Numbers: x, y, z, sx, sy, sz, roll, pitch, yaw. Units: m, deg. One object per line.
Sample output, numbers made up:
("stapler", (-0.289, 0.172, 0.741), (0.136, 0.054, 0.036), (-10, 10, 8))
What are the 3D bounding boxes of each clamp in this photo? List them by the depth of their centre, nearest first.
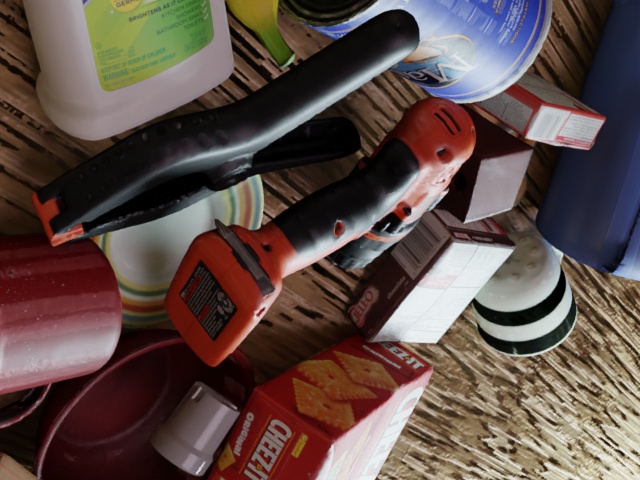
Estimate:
("clamp", (-0.050, -0.048, 0.583), (0.210, 0.036, 0.164), (-25, 169, -7))

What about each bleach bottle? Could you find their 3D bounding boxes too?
("bleach bottle", (-0.104, -0.173, 0.470), (0.102, 0.068, 0.251), (-29, 135, -23))

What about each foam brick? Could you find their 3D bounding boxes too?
("foam brick", (0.098, -0.056, 0.746), (0.051, 0.078, 0.053), (-16, 131, -37))

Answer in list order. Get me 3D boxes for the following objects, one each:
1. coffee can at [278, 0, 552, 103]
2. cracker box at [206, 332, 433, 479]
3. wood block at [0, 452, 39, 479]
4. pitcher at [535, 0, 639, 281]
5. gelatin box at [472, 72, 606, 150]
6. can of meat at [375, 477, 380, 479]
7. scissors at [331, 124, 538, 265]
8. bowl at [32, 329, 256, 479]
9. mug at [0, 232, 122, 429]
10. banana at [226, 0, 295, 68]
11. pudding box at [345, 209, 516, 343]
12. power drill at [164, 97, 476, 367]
("coffee can", (0.054, -0.147, 0.609), (0.140, 0.103, 0.103), (17, 109, -49))
("cracker box", (-0.009, 0.164, 0.774), (0.164, 0.072, 0.213), (-63, 162, 17))
("wood block", (-0.159, 0.225, 0.636), (0.206, 0.091, 0.090), (48, 43, -28))
("pitcher", (0.261, -0.094, 0.824), (0.144, 0.149, 0.243), (-10, 125, -33))
("gelatin box", (0.151, -0.097, 0.767), (0.089, 0.073, 0.030), (2, 120, -46))
("can of meat", (0.007, 0.251, 0.930), (0.102, 0.057, 0.084), (-30, 140, -22))
("scissors", (0.096, -0.020, 0.825), (0.201, 0.016, 0.096), (-39, 141, -12))
("bowl", (-0.122, 0.114, 0.693), (0.161, 0.055, 0.162), (-25, 136, -28))
("mug", (-0.163, 0.049, 0.572), (0.081, 0.093, 0.117), (-8, 118, -46))
("banana", (-0.006, -0.192, 0.548), (0.037, 0.069, 0.198), (-72, -174, -81))
("pudding box", (0.085, 0.031, 0.824), (0.089, 0.039, 0.114), (6, 130, -48))
("power drill", (-0.004, 0.001, 0.657), (0.187, 0.057, 0.185), (-34, 168, -31))
